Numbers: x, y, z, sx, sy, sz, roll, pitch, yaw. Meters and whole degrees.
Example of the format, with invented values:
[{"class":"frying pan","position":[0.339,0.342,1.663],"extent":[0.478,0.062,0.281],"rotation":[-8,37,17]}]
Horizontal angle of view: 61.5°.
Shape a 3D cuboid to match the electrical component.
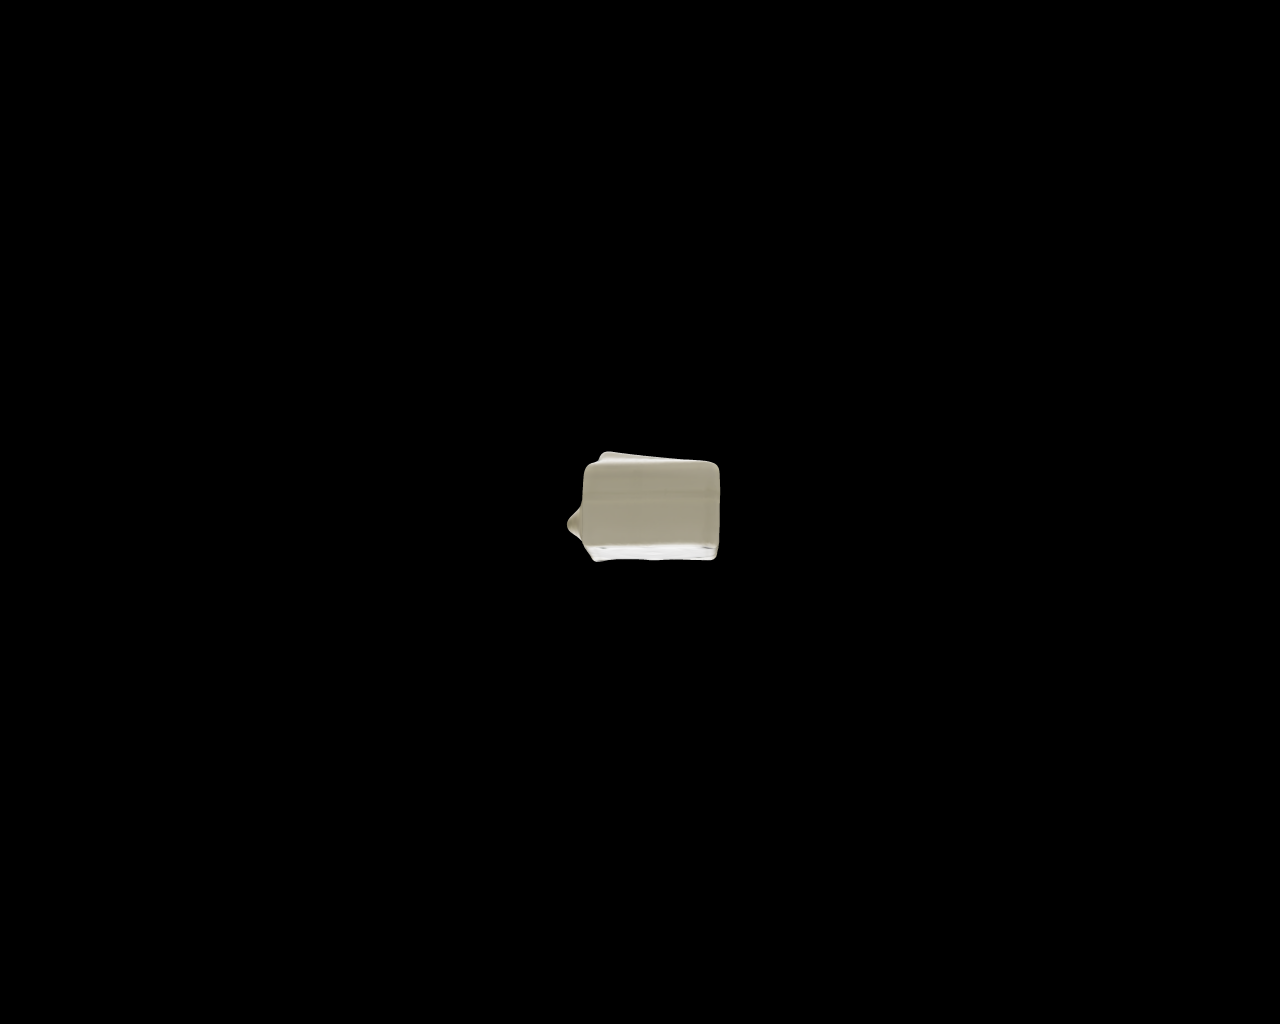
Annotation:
[{"class":"electrical component","position":[0.001,-0.003,0.650],"extent":[0.096,0.061,0.061],"rotation":[0,-11,2]}]
